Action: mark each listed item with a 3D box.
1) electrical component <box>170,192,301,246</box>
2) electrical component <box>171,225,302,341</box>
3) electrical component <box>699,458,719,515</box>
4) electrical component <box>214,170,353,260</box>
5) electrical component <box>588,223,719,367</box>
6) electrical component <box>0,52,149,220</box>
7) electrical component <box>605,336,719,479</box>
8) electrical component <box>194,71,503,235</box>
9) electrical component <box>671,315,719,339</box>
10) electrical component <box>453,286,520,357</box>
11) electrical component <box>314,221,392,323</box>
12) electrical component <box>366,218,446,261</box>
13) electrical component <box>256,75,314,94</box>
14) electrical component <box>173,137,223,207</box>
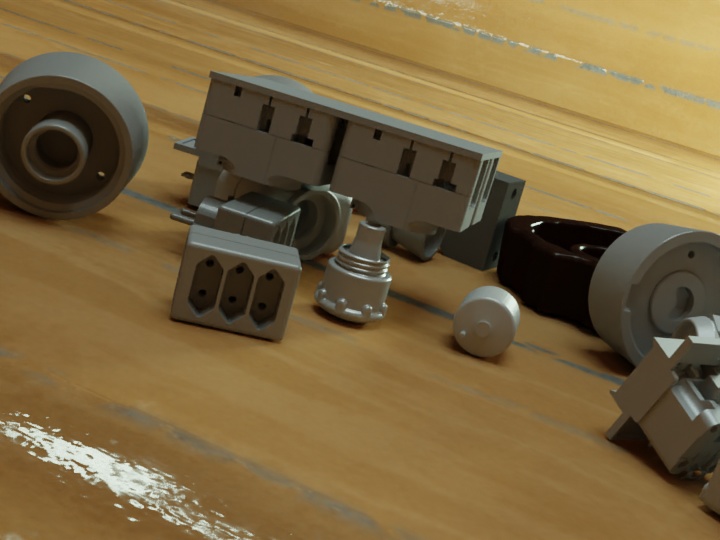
[{"bbox_3d":[-0.089,-0.027,0.722,0.077,0.047,0.066,18,16,8],"label":"electrical component"},{"bbox_3d":[-0.074,0.001,0.639,0.066,0.047,0.076,13,16,-11],"label":"electrical component"},{"bbox_3d":[0.227,0.090,0.538,0.062,0.096,0.061,3,22,-38],"label":"electrical component"},{"bbox_3d":[-0.054,-0.043,0.800,0.095,0.053,0.059,0,22,-44],"label":"electrical component"},{"bbox_3d":[0.214,0.018,0.763,0.108,0.108,0.060,9,11,-23],"label":"electrical component"},{"bbox_3d":[-0.198,-0.085,0.715,0.108,0.108,0.060,13,22,-10],"label":"electrical component"},{"bbox_3d":[0.179,0.076,0.592,0.042,0.081,0.063,7,40,-31],"label":"electrical component"},{"bbox_3d":[-0.006,-0.078,0.735,0.186,0.060,0.105,19,11,11],"label":"electrical component"},{"bbox_3d":[0.240,0.062,0.713,0.057,0.058,0.078,11,37,-5],"label":"electrical component"},{"bbox_3d":[0.086,0.030,0.710,0.040,0.040,0.078,19,16,9],"label":"electrical component"},{"bbox_3d":[0.000,0.000,0.689,0.048,0.062,0.048,15,15,-4],"label":"electrical component"},{"bbox_3d":[0.038,-0.038,0.890,0.055,0.045,0.045,23,17,24],"label":"electrical component"},{"bbox_3d":[-0.074,-0.102,0.897,0.108,0.108,0.060,12,22,-15],"label":"electrical component"},{"bbox_3d":[-0.105,-0.077,0.849,0.081,0.063,0.042,17,17,7],"label":"electrical component"}]
